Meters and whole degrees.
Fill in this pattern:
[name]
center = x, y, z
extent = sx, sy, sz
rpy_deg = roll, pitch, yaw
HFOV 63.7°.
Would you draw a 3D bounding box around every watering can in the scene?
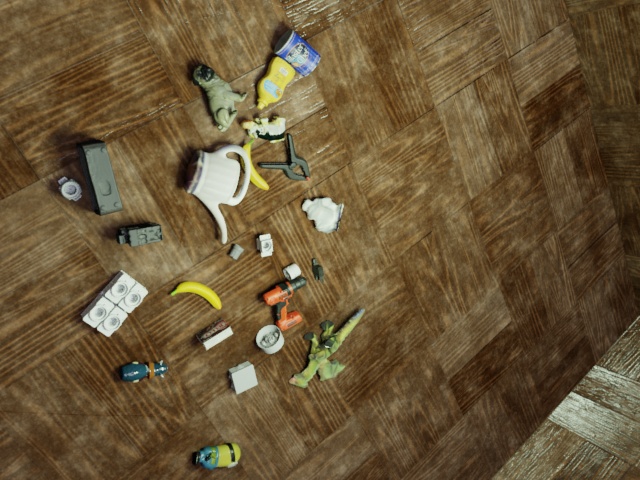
[watering can]
center = -0.364, -0.171, 1.782
extent = 0.223, 0.104, 0.347
rpy_deg = 15, 91, -30

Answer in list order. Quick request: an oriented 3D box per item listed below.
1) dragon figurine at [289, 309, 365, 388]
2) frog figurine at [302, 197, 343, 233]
[dragon figurine]
center = 0.046, 0.472, 2.144
extent = 0.414, 0.124, 0.237
rpy_deg = -28, 129, -22
[frog figurine]
center = 0.006, -0.102, 2.028
extent = 0.159, 0.124, 0.136
rpy_deg = 13, 102, 5
